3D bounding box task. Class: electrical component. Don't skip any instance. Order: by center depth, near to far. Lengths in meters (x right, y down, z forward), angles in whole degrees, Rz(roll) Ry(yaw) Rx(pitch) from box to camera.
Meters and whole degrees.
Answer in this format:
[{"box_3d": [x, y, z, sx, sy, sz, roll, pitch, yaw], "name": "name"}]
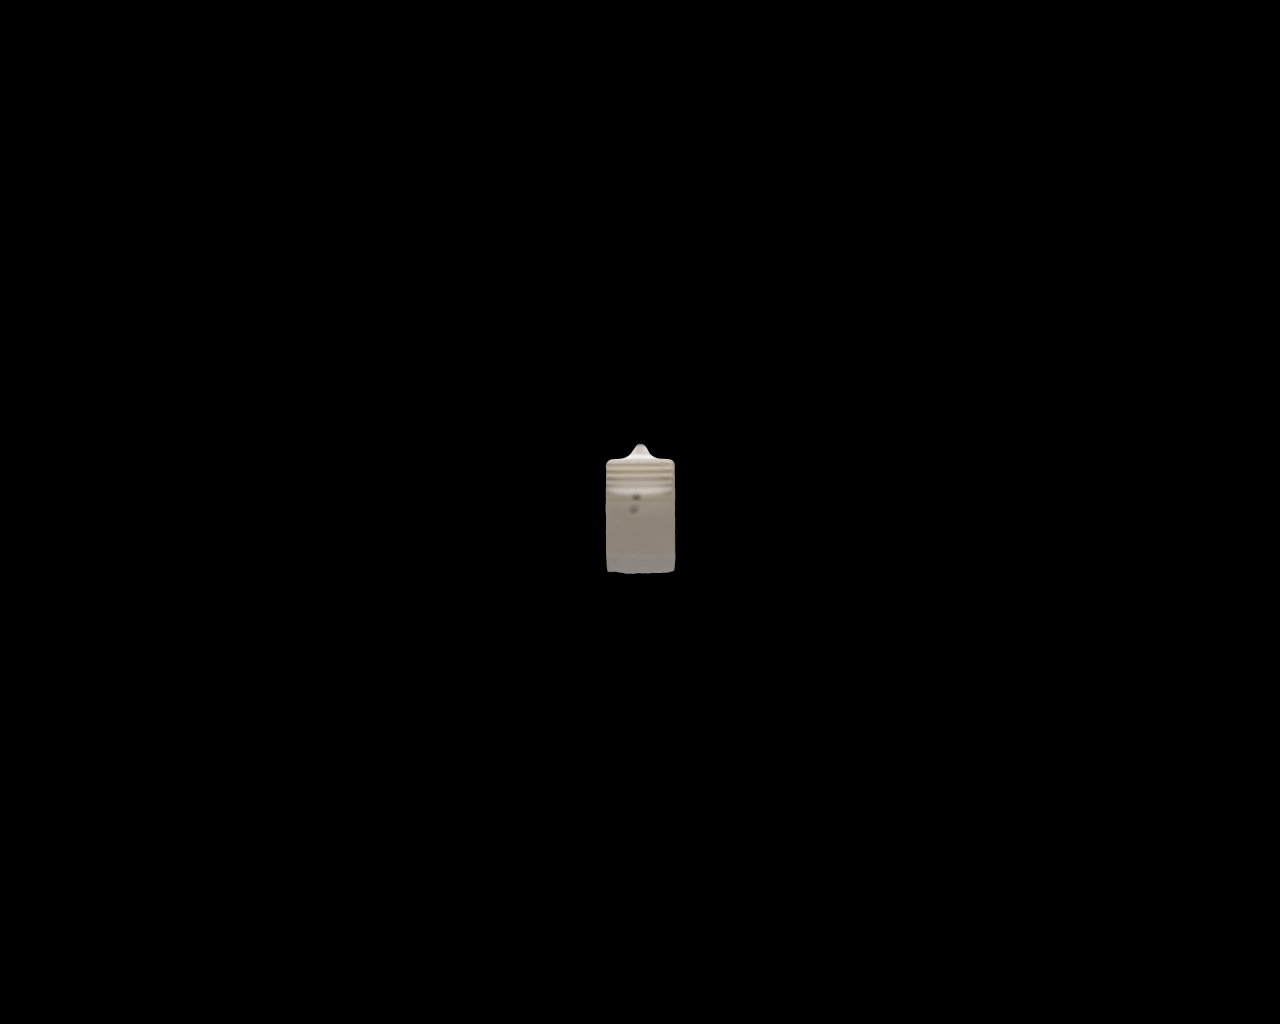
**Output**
[{"box_3d": [0.001, -0.003, 0.650, 0.043, 0.081, 0.043, 0, 0, 0], "name": "electrical component"}]
